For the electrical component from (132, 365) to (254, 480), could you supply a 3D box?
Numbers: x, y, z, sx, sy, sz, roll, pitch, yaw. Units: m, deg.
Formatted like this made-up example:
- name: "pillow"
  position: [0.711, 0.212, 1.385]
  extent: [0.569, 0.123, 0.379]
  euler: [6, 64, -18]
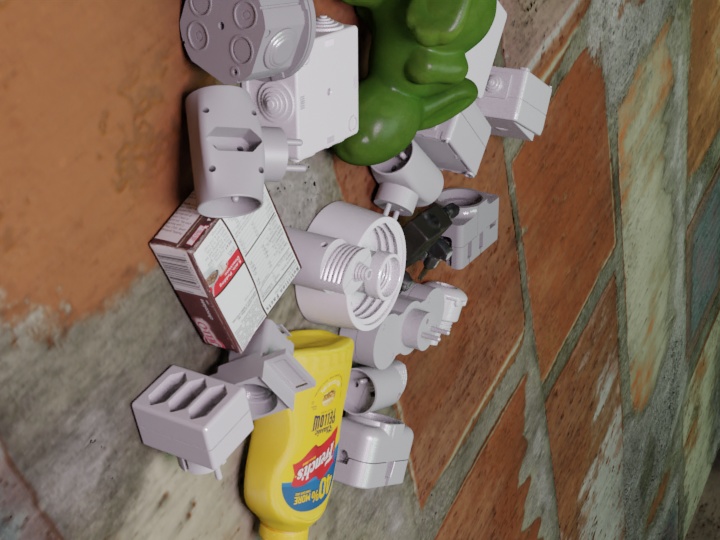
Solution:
- name: "electrical component"
  position: [-0.113, 0.116, 0.752]
  extent: [0.047, 0.066, 0.076]
  euler: [-46, 140, -43]

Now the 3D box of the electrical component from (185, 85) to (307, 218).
- name: "electrical component"
  position: [-0.073, -0.077, 0.712]
  extent: [0.079, 0.043, 0.077]
  euler: [-1, 73, -26]

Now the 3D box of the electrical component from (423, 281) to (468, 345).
- name: "electrical component"
  position: [0.079, 0.045, 1.090]
  extent: [0.048, 0.048, 0.062]
  euler: [1, 108, -61]

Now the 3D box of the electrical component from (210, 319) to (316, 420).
- name: "electrical component"
  position: [-0.077, 0.074, 0.792]
  extent: [0.042, 0.081, 0.063]
  euler: [52, 28, -38]

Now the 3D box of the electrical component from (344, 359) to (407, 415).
- name: "electrical component"
  position: [0.016, 0.108, 1.004]
  extent: [0.081, 0.043, 0.043]
  euler: [-5, 107, -60]

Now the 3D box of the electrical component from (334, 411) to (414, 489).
- name: "electrical component"
  position: [0.008, 0.165, 1.002]
  extent: [0.095, 0.054, 0.059]
  euler: [13, 91, -62]

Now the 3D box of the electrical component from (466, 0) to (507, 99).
- name: "electrical component"
  position: [0.088, -0.216, 0.987]
  extent: [0.100, 0.048, 0.099]
  euler: [29, 76, -61]

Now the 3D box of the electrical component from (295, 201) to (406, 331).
- name: "electrical component"
  position: [0.000, 0.000, 0.910]
  extent: [0.108, 0.060, 0.108]
  euler: [-33, 130, -52]

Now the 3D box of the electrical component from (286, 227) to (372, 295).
- name: "electrical component"
  position: [-0.027, -0.005, 0.837]
  extent: [0.043, 0.081, 0.043]
  euler: [-33, 130, -52]

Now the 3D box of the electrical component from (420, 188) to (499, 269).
- name: "electrical component"
  position: [0.100, -0.047, 1.080]
  extent: [0.089, 0.050, 0.055]
  euler: [-37, 133, -50]

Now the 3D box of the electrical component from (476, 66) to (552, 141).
- name: "electrical component"
  position: [0.148, -0.172, 1.100]
  extent: [0.096, 0.062, 0.061]
  euler: [10, 93, -62]

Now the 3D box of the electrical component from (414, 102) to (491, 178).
- name: "electrical component"
  position: [0.074, -0.134, 0.983]
  extent: [0.096, 0.062, 0.061]
  euler: [40, 67, -59]

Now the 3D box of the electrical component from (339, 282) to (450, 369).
- name: "electrical component"
  position: [0.046, 0.053, 1.002]
  extent: [0.138, 0.074, 0.052]
  euler: [-26, 124, -55]

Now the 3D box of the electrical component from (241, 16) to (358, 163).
- name: "electrical component"
  position: [-0.042, -0.133, 0.790]
  extent: [0.100, 0.048, 0.099]
  euler: [-34, 130, -51]

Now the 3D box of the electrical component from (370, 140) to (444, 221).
- name: "electrical component"
  position: [0.036, -0.074, 0.961]
  extent: [0.077, 0.043, 0.079]
  euler: [38, 69, -59]

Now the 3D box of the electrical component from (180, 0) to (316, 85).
- name: "electrical component"
  position: [-0.072, -0.159, 0.692]
  extent: [0.051, 0.080, 0.080]
  euler: [-24, 123, -50]
